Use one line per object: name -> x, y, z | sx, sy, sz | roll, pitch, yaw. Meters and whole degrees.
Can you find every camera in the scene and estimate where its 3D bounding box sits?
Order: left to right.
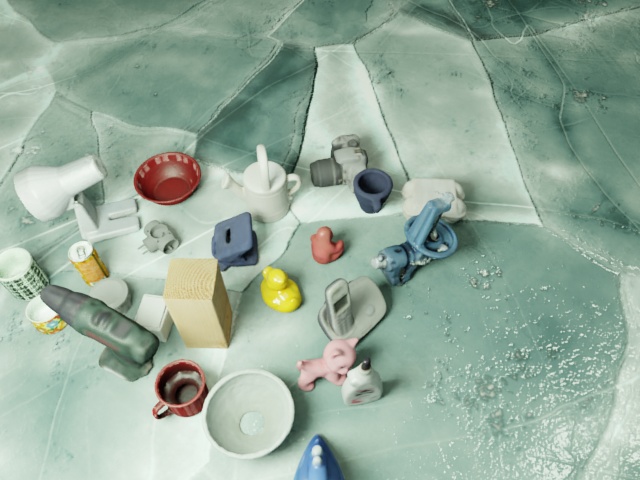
camera -> 0.043, -0.188, 1.397 | 0.137, 0.101, 0.143 | -10, 56, -6

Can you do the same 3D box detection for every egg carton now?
egg carton -> 0.266, -0.093, 1.347 | 0.150, 0.069, 0.107 | 2, 55, 2

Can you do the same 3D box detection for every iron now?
iron -> -0.002, 0.431, 0.942 | 0.118, 0.141, 0.258 | -3, 55, -1

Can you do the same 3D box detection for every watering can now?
watering can -> -0.132, -0.131, 1.302 | 0.173, 0.194, 0.100 | -25, 58, -15

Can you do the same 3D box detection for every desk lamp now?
desk lamp -> -0.531, -0.095, 1.269 | 0.203, 0.214, 0.117 | -16, 56, -10

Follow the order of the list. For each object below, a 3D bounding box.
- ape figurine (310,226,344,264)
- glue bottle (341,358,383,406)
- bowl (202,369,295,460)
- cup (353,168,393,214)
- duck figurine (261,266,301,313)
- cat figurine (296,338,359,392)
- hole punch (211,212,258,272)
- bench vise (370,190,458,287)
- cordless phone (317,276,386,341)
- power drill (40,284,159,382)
ape figurine -> 0.012, 0.005, 1.269 | 0.077, 0.092, 0.076 | 31, 61, 21
glue bottle -> 0.079, 0.254, 1.045 | 0.078, 0.173, 0.037 | -14, 56, -8
bowl -> -0.128, 0.328, 1.056 | 0.167, 0.075, 0.167 | 0, 55, 1
cup -> 0.124, -0.095, 1.335 | 0.091, 0.095, 0.117 | -7, 55, -4
duck figurine -> -0.084, 0.098, 1.208 | 0.078, 0.086, 0.104 | -36, 62, -22
cat figurine -> 0.016, 0.231, 1.095 | 0.128, 0.118, 0.067 | -10, 56, -6
hole punch -> -0.192, 0.002, 1.273 | 0.101, 0.091, 0.108 | -6, 55, -3
bench vise -> 0.211, 0.003, 1.190 | 0.121, 0.220, 0.208 | 38, 64, 24
cordless phone -> 0.064, 0.119, 1.132 | 0.094, 0.185, 0.148 | 38, 64, 24
power drill -> -0.399, 0.182, 1.079 | 0.229, 0.208, 0.076 | 20, 58, 14
